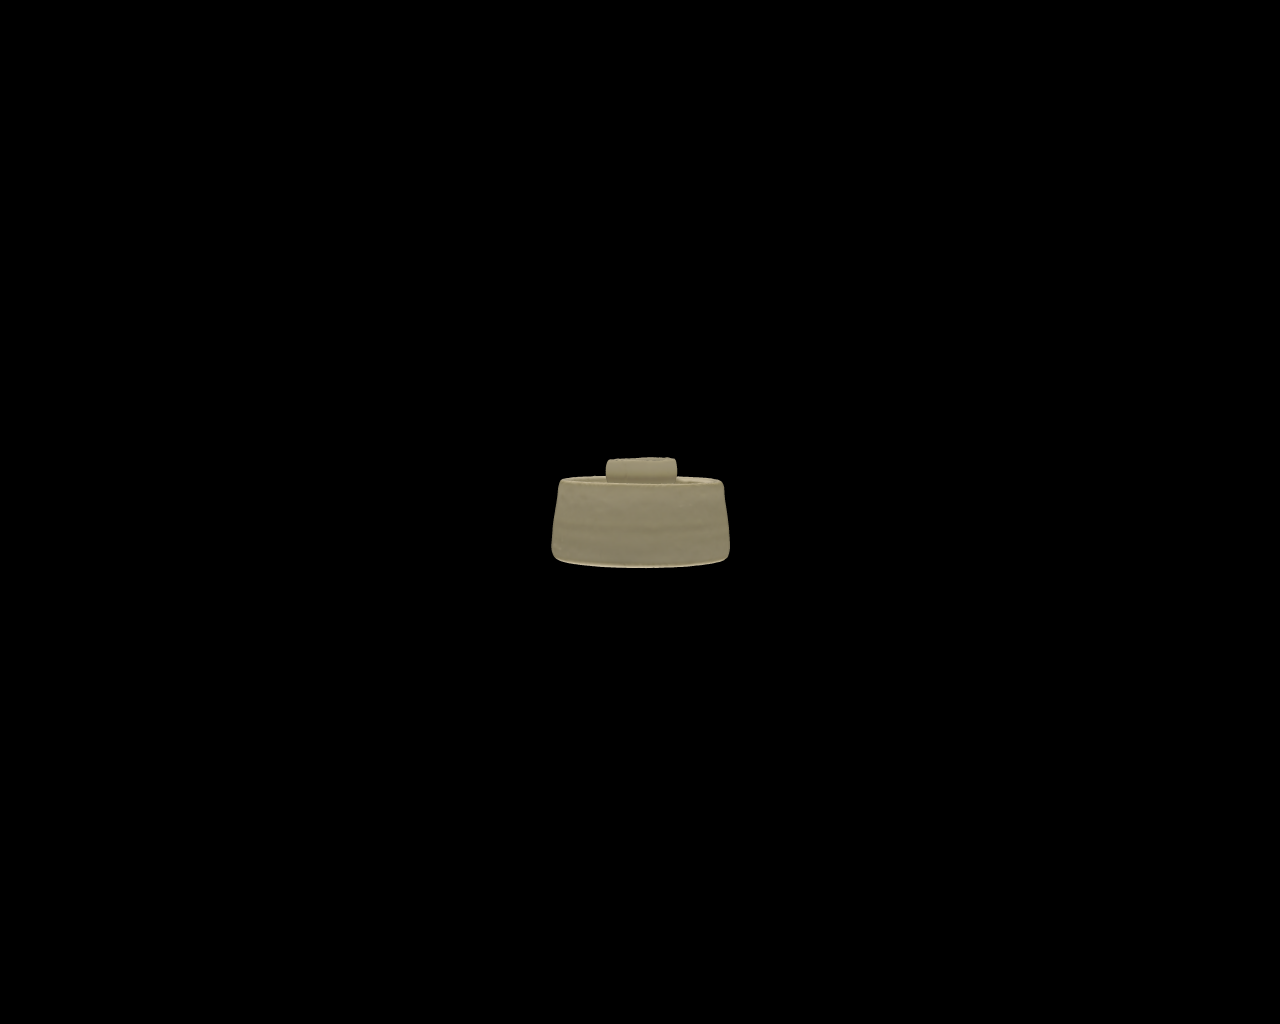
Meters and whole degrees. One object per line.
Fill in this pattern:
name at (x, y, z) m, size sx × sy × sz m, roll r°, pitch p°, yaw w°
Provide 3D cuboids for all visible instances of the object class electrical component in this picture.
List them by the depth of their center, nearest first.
electrical component at (0.001, -0.003, 0.650) m, size 0.108 × 0.060 × 0.108 m, roll 0°, pitch 4°, yaw 0°
